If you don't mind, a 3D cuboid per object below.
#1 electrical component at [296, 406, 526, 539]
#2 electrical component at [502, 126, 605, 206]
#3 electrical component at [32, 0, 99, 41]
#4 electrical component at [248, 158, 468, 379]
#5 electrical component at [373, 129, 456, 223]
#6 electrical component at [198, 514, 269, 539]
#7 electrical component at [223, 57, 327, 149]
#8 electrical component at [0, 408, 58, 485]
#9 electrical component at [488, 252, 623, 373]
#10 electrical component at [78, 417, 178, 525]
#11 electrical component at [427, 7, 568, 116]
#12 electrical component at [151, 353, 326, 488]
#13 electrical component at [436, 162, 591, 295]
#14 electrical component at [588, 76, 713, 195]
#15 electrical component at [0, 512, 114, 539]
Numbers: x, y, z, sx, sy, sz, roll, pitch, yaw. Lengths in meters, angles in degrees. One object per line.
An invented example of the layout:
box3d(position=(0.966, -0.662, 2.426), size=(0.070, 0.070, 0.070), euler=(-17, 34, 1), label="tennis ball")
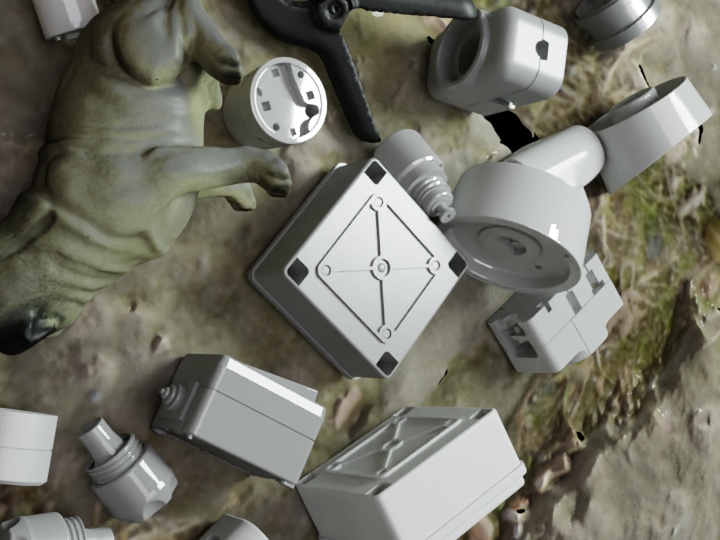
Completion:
box3d(position=(0.032, 0.138, 0.703), size=(0.109, 0.109, 0.056), euler=(-31, 100, -30), label="electrical component")
box3d(position=(0.153, -0.062, 0.829), size=(0.077, 0.044, 0.079), euler=(-28, 102, -31), label="electrical component")
box3d(position=(-0.177, -0.168, 0.629), size=(0.044, 0.044, 0.065), euler=(-24, 104, -31), label="electrical component")
box3d(position=(0.000, 0.000, 0.721), size=(0.108, 0.056, 0.108), euler=(47, 65, -21), label="electrical component")
box3d(position=(0.041, -0.063, 0.743), size=(0.040, 0.040, 0.078), euler=(-11, 50, -33), label="electrical component")
box3d(position=(-0.070, 0.207, 0.665), size=(0.059, 0.054, 0.095), euler=(-43, 109, -27), label="electrical component")
box3d(position=(-0.057, -0.105, 0.697), size=(0.055, 0.047, 0.055), euler=(3, 85, -32), label="electrical component")
box3d(position=(-0.230, 0.071, 0.573), size=(0.138, 0.052, 0.073), euler=(13, 80, -31), label="electrical component")
box3d(position=(0.151, 0.036, 0.819), size=(0.089, 0.050, 0.055), euler=(-40, 108, -28), label="electrical component")
box3d(position=(-0.140, 0.115, 0.633), size=(0.043, 0.043, 0.062), euler=(-43, 108, -27), label="electrical component")
box3d(position=(0.093, -0.149, 0.767), size=(0.059, 0.095, 0.053), euler=(13, 80, -31), label="electrical component")
box3d(position=(-0.078, 0.086, 0.663), size=(0.096, 0.062, 0.061), euler=(32, 71, -27), label="electrical component")
box3d(position=(0.112, -0.035, 0.768), size=(0.108, 0.108, 0.060), euler=(33, 64, -27), label="electrical component")
box3d(position=(0.229, -0.108, 0.853), size=(0.099, 0.099, 0.064), euler=(-36, 100, -29), label="electrical component")
box3d(position=(-0.172, 0.159, 0.610), size=(0.062, 0.043, 0.043), euler=(-1, 88, -34), label="electrical component")
